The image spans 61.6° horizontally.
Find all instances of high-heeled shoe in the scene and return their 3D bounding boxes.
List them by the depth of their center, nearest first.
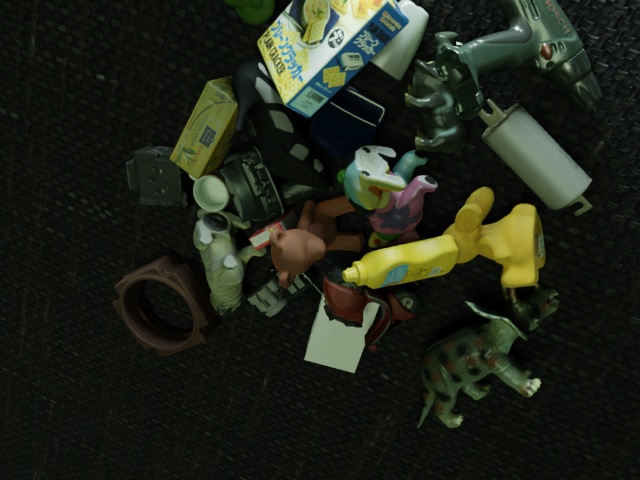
[{"bbox_3d":[-0.057,-0.197,0.930,0.086,0.145,0.248,-8,150,42],"label":"high-heeled shoe"}]

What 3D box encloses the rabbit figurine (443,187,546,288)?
[{"bbox_3d":[0.282,0.000,0.915,0.173,0.122,0.162,-3,120,38],"label":"rabbit figurine"}]

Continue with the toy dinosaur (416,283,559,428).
[{"bbox_3d":[0.271,0.228,1.018,0.405,0.131,0.192,-41,84,32],"label":"toy dinosaur"}]

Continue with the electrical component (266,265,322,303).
[{"bbox_3d":[-0.042,0.084,1.084,0.075,0.048,0.119,-30,100,26],"label":"electrical component"}]

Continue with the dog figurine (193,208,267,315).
[{"bbox_3d":[-0.209,0.046,1.099,0.172,0.121,0.190,58,141,25],"label":"dog figurine"}]

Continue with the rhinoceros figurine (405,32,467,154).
[{"bbox_3d":[0.194,-0.231,0.861,0.112,0.073,0.190,-1,112,19],"label":"rhinoceros figurine"}]

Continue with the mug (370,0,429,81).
[{"bbox_3d":[0.113,-0.325,0.848,0.110,0.081,0.107,40,107,9],"label":"mug"}]

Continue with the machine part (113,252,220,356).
[{"bbox_3d":[-0.335,0.144,1.177,0.201,0.087,0.201,-23,103,25],"label":"machine part"}]

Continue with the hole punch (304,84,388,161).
[{"bbox_3d":[0.043,-0.191,0.918,0.142,0.092,0.115,27,121,0],"label":"hole punch"}]

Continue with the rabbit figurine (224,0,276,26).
[{"bbox_3d":[-0.101,-0.419,0.842,0.121,0.159,0.170,0,128,6],"label":"rabbit figurine"}]

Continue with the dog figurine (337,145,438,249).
[{"bbox_3d":[0.106,-0.043,0.929,0.191,0.109,0.219,2,132,-18],"label":"dog figurine"}]

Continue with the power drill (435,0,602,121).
[{"bbox_3d":[0.288,-0.253,0.780,0.207,0.086,0.232,-29,97,-3],"label":"power drill"}]

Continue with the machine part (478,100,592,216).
[{"bbox_3d":[0.344,-0.131,0.856,0.243,0.079,0.079,44,117,-4],"label":"machine part"}]

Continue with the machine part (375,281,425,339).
[{"bbox_3d":[0.148,0.133,1.038,0.039,0.084,0.138,37,108,30],"label":"machine part"}]

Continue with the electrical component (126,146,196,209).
[{"bbox_3d":[-0.317,-0.125,1.071,0.134,0.058,0.114,5,112,14],"label":"electrical component"}]

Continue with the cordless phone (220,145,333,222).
[{"bbox_3d":[-0.079,-0.119,1.001,0.184,0.089,0.146,-19,105,11],"label":"cordless phone"}]

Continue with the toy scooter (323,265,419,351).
[{"bbox_3d":[0.080,0.130,0.974,0.184,0.075,0.135,19,105,-7],"label":"toy scooter"}]

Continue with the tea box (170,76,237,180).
[{"bbox_3d":[-0.193,-0.204,0.977,0.068,0.098,0.169,35,119,1],"label":"tea box"}]

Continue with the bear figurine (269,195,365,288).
[{"bbox_3d":[-0.006,-0.002,0.952,0.132,0.196,0.120,-5,108,18],"label":"bear figurine"}]
